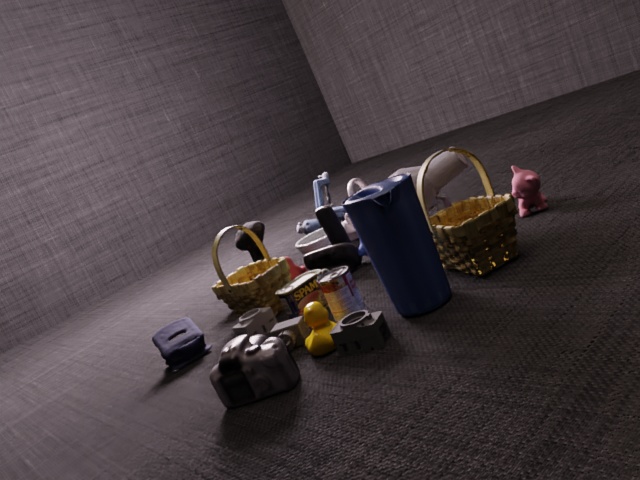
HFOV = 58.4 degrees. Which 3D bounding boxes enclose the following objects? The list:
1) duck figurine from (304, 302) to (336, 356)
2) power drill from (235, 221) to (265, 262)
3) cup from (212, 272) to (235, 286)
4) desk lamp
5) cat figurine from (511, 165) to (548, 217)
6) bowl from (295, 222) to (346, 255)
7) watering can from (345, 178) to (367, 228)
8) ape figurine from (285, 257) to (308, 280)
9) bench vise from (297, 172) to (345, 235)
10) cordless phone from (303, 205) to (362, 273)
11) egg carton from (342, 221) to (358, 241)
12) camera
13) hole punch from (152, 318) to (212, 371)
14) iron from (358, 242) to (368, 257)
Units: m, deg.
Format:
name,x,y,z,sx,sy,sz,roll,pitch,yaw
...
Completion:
name,x,y,z,sx,sy,sz,roll,pitch,yaw
duck figurine,-0.002,0.158,1.065,0.077,0.086,0.104,-22,11,13
power drill,-0.171,0.042,1.651,0.076,0.208,0.229,-29,12,-23
cup,-0.230,0.142,1.605,0.117,0.095,0.091,-23,11,6
desk lamp,0.281,-0.091,1.296,0.202,0.214,0.118,-20,12,23
cat figurine,0.465,-0.120,1.294,0.067,0.118,0.128,-20,12,19
bowl,0.014,0.013,1.744,0.167,0.075,0.167,-23,11,5
watering can,0.141,-0.090,1.641,0.172,0.194,0.101,-21,12,19
ape figurine,-0.076,0.086,1.548,0.077,0.092,0.076,-22,11,11
bench vise,0.014,-0.101,1.898,0.208,0.220,0.121,-31,13,-30
cordless phone,0.014,0.005,1.490,0.147,0.185,0.094,-19,12,26
egg carton,0.139,-0.052,1.794,0.150,0.069,0.107,-17,13,34
camera,-0.112,0.210,1.018,0.143,0.101,0.137,-21,12,17
hole punch,-0.328,0.242,1.355,0.109,0.091,0.100,-30,12,-26
iron,0.187,-0.055,1.518,0.118,0.141,0.259,-15,15,41
